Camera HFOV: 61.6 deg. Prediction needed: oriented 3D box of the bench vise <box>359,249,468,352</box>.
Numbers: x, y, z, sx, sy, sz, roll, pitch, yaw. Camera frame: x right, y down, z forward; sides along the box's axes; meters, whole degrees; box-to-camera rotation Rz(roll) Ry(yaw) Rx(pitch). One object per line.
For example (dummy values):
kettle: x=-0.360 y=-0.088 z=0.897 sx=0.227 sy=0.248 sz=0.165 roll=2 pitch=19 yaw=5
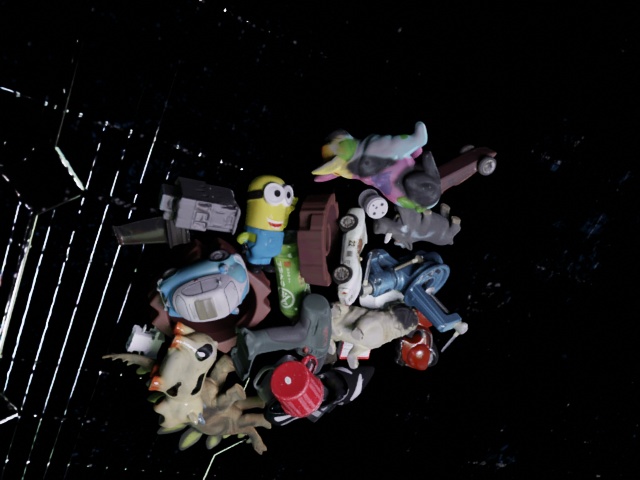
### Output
bench vise: x=0.200 y=0.106 z=1.106 sx=0.223 sy=0.241 sz=0.128 roll=-8 pitch=135 yaw=-39

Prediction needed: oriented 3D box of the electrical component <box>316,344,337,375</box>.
electrical component: x=0.002 y=0.267 z=1.223 sx=0.078 sy=0.045 sz=0.102 roll=-6 pitch=117 yaw=-13

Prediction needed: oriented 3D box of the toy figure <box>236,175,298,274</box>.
toy figure: x=-0.105 y=-0.031 z=0.996 sx=0.089 sy=0.082 sz=0.180 roll=15 pitch=99 yaw=21

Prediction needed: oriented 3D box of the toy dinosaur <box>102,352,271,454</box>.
toy dinosaur: x=-0.251 y=0.344 z=1.139 sx=0.198 sy=0.105 sz=0.470 roll=-32 pitch=124 yaw=0

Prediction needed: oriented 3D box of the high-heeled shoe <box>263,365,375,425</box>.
high-heeled shoe: x=-0.001 y=0.315 z=1.135 sx=0.249 sy=0.086 sz=0.145 roll=-30 pitch=153 yaw=-2

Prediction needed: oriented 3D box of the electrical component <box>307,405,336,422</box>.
electrical component: x=-0.007 y=0.391 z=1.282 sx=0.075 sy=0.048 sz=0.119 roll=-44 pitch=119 yaw=7

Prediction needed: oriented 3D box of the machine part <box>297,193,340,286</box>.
machine part: x=-0.002 y=-0.003 z=1.018 sx=0.056 sy=0.179 sz=0.179 roll=2 pitch=118 yaw=10

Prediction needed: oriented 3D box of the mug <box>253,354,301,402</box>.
mug: x=-0.090 y=0.307 z=1.200 sx=0.109 sy=0.081 sz=0.107 roll=31 pitch=93 yaw=-24

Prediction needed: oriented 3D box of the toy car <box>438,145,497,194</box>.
toy car: x=0.262 y=-0.129 z=1.087 sx=0.202 sy=0.089 sz=0.053 roll=-27 pitch=121 yaw=-5

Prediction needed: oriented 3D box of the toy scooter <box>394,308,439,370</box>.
toy scooter: x=0.209 y=0.230 z=1.257 sx=0.135 sy=0.075 sz=0.183 roll=-8 pitch=114 yaw=-15

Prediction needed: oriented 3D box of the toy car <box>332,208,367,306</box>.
toy car: x=0.061 y=0.030 z=1.049 sx=0.056 sy=0.202 sz=0.073 roll=2 pitch=150 yaw=10

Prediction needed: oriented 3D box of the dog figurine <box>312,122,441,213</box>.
dog figurine: x=0.097 y=-0.125 z=0.997 sx=0.219 sy=0.108 sz=0.191 roll=-15 pitch=86 yaw=3

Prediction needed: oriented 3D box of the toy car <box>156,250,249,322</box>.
toy car: x=-0.199 y=0.092 z=0.940 sx=0.162 sy=0.103 sz=0.109 roll=-14 pitch=118 yaw=-13

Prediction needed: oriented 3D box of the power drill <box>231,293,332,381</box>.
power drill: x=-0.070 y=0.216 z=1.079 sx=0.207 sy=0.086 sz=0.231 roll=-5 pitch=131 yaw=-23

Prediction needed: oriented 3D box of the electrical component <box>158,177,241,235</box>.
electrical component: x=-0.216 y=-0.062 z=0.948 sx=0.134 sy=0.115 sz=0.058 roll=9 pitch=110 yaw=-24

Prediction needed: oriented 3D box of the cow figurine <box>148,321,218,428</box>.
cow figurine: x=-0.252 y=0.263 z=1.006 sx=0.127 sy=0.085 sz=0.194 roll=24 pitch=99 yaw=-16

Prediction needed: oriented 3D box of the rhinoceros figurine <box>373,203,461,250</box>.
rhinoceros figurine: x=0.202 y=-0.032 z=1.130 sx=0.190 sy=0.073 sz=0.112 roll=6 pitch=124 yaw=-23

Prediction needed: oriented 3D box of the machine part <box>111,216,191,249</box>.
machine part: x=-0.309 y=-0.016 z=0.986 sx=0.139 sy=0.039 sz=0.084 roll=-6 pitch=122 yaw=-17

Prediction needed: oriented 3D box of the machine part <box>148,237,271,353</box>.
machine part: x=-0.214 y=0.110 z=1.052 sx=0.201 sy=0.087 sz=0.201 roll=-44 pitch=122 yaw=7

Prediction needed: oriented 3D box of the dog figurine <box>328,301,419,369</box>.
dog figurine: x=0.101 y=0.173 z=1.177 sx=0.190 sy=0.172 sz=0.121 roll=-19 pitch=139 yaw=-39
